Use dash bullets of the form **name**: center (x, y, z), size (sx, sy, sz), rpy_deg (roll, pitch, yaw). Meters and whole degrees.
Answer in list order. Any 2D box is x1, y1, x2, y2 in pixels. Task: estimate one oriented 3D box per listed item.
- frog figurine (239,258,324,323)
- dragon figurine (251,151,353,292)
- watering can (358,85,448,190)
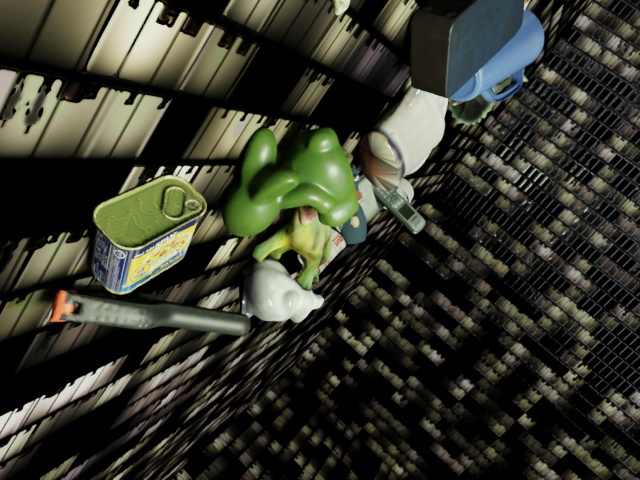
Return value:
- **frog figurine**: center (-0.066, 0.097, 0.945), size (0.139, 0.159, 0.121), rpy_deg (-130, -135, -70)
- **dragon figurine**: center (0.003, -0.047, 0.937), size (0.241, 0.122, 0.412), rpy_deg (-59, 176, 9)
- **watering can**: center (0.168, -0.227, 0.962), size (0.227, 0.105, 0.340), rpy_deg (-45, 154, -20)
